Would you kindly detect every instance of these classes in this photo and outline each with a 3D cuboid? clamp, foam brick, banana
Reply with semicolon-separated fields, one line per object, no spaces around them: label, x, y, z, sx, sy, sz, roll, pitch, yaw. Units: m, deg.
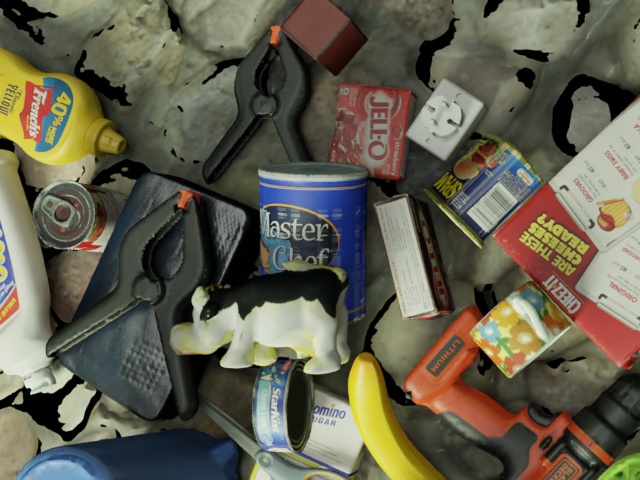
clamp;-0.061;-0.127;1.072;0.120;0.039;0.171;-1;85;8
foam brick;0.005;-0.201;1.037;0.053;0.078;0.051;42;97;12
clamp;-0.150;0.057;1.010;0.165;0.036;0.210;29;94;13
banana;0.073;0.183;0.983;0.070;0.037;0.197;-27;111;29

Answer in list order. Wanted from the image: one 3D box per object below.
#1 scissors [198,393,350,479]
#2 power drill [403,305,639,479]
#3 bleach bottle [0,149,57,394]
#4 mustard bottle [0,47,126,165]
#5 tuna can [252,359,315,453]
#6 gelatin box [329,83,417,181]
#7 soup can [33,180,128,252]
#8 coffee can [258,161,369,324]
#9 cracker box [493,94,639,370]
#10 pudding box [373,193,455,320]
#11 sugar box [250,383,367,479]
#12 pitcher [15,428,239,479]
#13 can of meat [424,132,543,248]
scissors;-0.051;0.229;1.010;0.202;0.016;0.096;24;91;14
power drill;0.185;0.148;0.975;0.188;0.057;0.184;43;92;15
bleach bottle;-0.329;0.038;1.128;0.103;0.068;0.251;-24;83;13
mustard bottle;-0.289;-0.132;1.127;0.192;0.058;0.096;23;92;16
tuna can;-0.033;0.151;0.978;0.034;0.086;0.086;0;87;16
gelatin box;0.051;-0.106;1.042;0.073;0.030;0.089;8;89;16
soup can;-0.235;-0.022;1.082;0.068;0.102;0.068;-1;87;15
coffee can;-0.007;0.001;1.000;0.103;0.102;0.140;3;101;16
cracker box;0.288;-0.017;0.939;0.214;0.072;0.164;-45;66;10
pudding box;0.089;0.018;0.993;0.039;0.090;0.113;-18;81;15
sugar box;-0.017;0.231;1.035;0.093;0.048;0.176;23;89;16
pitcher;-0.183;0.248;0.978;0.145;0.242;0.149;6;83;19
can of meat;0.149;-0.048;0.974;0.084;0.102;0.057;-45;103;6
